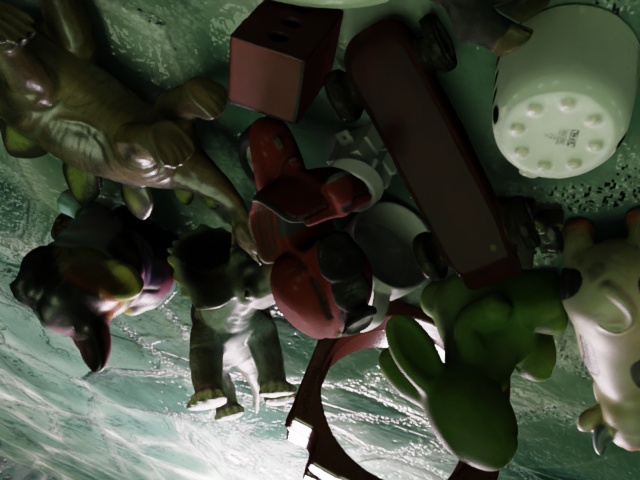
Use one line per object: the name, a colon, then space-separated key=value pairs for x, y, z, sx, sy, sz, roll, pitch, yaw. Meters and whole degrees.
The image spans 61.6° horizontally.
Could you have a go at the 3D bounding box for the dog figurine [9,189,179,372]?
dog figurine: x=-0.199 y=0.042 z=0.526 sx=0.191 sy=0.108 sz=0.219 roll=27 pitch=-175 yaw=-38

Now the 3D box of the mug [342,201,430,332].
mug: x=0.045 y=0.033 z=0.498 sx=0.081 sy=0.109 sz=0.107 roll=13 pitch=155 yaw=-17

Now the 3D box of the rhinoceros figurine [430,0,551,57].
rhinoceros figurine: x=0.123 y=-0.176 z=0.248 sx=0.112 sy=0.073 sz=0.190 roll=46 pitch=141 yaw=-8

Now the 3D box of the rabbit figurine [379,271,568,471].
rabbit figurine: x=0.133 y=0.107 z=0.474 sx=0.159 sy=0.170 sz=0.121 roll=15 pitch=140 yaw=11

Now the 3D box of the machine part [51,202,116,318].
machine part: x=-0.291 y=0.034 z=0.694 sx=0.079 sy=0.079 sz=0.243 roll=24 pitch=142 yaw=2

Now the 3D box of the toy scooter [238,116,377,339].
toy scooter: x=-0.001 y=-0.001 z=0.384 sx=0.135 sy=0.075 sz=0.183 roll=14 pitch=126 yaw=63

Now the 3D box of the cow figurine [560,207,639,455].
cow figurine: x=0.245 y=0.086 z=0.427 sx=0.086 sy=0.127 sz=0.194 roll=-5 pitch=130 yaw=36

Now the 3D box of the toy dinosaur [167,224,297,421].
toy dinosaur: x=-0.100 y=0.103 z=0.632 sx=0.131 sy=0.192 sz=0.404 roll=-5 pitch=159 yaw=-14

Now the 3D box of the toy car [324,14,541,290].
toy car: x=0.082 y=-0.057 z=0.381 sx=0.089 sy=0.053 sz=0.202 roll=-26 pitch=103 yaw=27

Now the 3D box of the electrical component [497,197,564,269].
electrical component: x=0.145 y=-0.004 z=0.442 sx=0.102 sy=0.045 sz=0.078 roll=8 pitch=137 yaw=20

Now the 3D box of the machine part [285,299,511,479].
machine part: x=0.079 y=0.171 z=0.551 sx=0.201 sy=0.201 sz=0.087 roll=20 pitch=145 yaw=6

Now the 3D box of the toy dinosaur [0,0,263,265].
toy dinosaur: x=-0.231 y=-0.130 z=0.460 sx=0.471 sy=0.105 sz=0.198 roll=41 pitch=144 yaw=-2
